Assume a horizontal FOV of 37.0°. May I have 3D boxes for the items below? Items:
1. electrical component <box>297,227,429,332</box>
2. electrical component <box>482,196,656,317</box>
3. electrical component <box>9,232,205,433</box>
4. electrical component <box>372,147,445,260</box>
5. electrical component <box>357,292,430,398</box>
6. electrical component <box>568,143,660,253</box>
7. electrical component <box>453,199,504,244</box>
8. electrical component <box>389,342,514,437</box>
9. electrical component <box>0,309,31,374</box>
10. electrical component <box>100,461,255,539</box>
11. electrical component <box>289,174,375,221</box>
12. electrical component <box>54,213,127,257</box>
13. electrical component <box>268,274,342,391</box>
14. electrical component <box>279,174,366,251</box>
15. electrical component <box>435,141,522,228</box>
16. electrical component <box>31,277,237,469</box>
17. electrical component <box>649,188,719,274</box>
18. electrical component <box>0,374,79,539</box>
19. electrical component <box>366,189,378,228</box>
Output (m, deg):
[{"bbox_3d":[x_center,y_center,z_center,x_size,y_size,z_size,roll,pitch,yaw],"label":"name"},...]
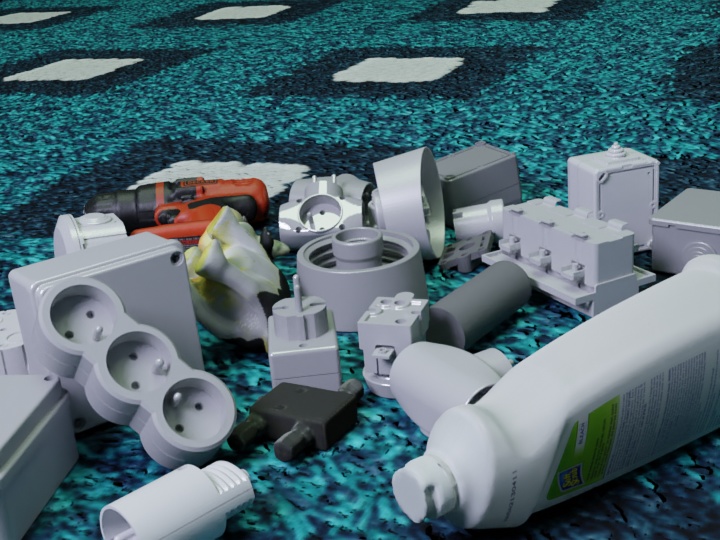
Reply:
[{"bbox_3d":[0.000,0.000,0.863,0.108,0.060,0.108,-4,21,2],"label":"electrical component"},{"bbox_3d":[0.164,-0.014,0.860,0.079,0.063,0.121,-15,23,-25],"label":"electrical component"},{"bbox_3d":[-0.170,0.041,0.732,0.109,0.108,0.056,-19,23,-32],"label":"electrical component"},{"bbox_3d":[0.045,-0.055,0.947,0.064,0.099,0.099,-11,21,2],"label":"electrical component"},{"bbox_3d":[0.025,0.053,0.728,0.048,0.055,0.066,3,23,19],"label":"electrical component"},{"bbox_3d":[0.217,-0.066,0.933,0.062,0.096,0.061,-11,22,-14],"label":"electrical component"},{"bbox_3d":[0.110,-0.042,0.977,0.046,0.040,0.040,-8,21,8],"label":"electrical component"},{"bbox_3d":[0.072,0.073,0.681,0.079,0.044,0.077,-17,24,-28],"label":"electrical component"},{"bbox_3d":[-0.249,0.065,0.765,0.080,0.051,0.080,-4,21,2],"label":"electrical component"},{"bbox_3d":[-0.093,0.128,0.578,0.081,0.043,0.043,-23,28,-39],"label":"electrical component"},{"bbox_3d":[-0.020,-0.072,1.074,0.077,0.044,0.079,5,23,22],"label":"electrical component"},{"bbox_3d":[-0.228,-0.009,0.913,0.051,0.080,0.080,-10,21,-25],"label":"electrical component"},{"bbox_3d":[-0.040,0.042,0.741,0.047,0.076,0.065,-6,21,-3],"label":"electrical component"},{"bbox_3d":[-0.034,-0.057,1.008,0.077,0.044,0.079,-3,59,5],"label":"electrical component"},{"bbox_3d":[0.102,-0.078,1.049,0.096,0.061,0.062,-22,26,-21],"label":"electrical component"},{"bbox_3d":[-0.144,0.071,0.665,0.138,0.073,0.052,40,55,1],"label":"electrical component"},{"bbox_3d":[0.295,-0.028,0.885,0.100,0.048,0.100,11,26,35],"label":"electrical component"},{"bbox_3d":[-0.223,0.111,0.633,0.078,0.057,0.113,-1,22,9],"label":"electrical component"},{"bbox_3d":[0.029,-0.063,1.014,0.048,0.062,0.048,-4,21,2],"label":"electrical component"}]
